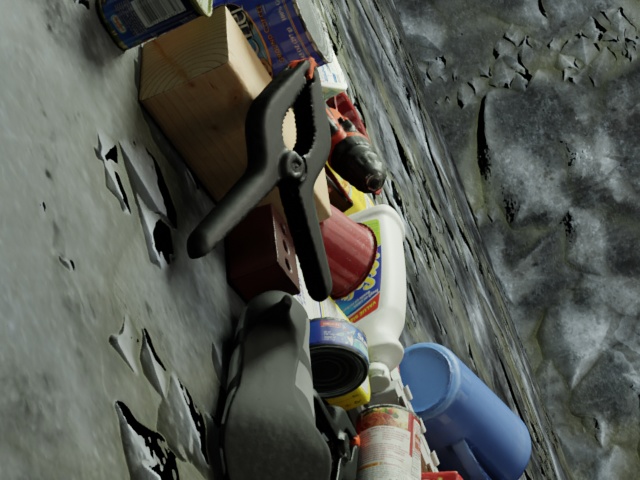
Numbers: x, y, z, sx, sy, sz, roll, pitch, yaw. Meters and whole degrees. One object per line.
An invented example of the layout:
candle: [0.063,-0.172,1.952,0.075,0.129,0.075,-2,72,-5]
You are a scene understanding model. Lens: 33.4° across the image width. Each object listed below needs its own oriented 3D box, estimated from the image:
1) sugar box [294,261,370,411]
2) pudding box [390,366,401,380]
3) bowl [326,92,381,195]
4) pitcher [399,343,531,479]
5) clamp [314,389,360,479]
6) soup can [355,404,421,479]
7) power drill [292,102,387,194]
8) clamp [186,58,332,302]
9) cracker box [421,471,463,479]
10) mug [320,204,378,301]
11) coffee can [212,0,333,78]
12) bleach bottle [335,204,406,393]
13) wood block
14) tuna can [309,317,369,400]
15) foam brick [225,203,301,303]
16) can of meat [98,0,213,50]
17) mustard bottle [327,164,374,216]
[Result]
sugar box: [-0.008,0.091,1.069,0.176,0.048,0.093,50,23,-42]
pudding box: [0.062,0.128,1.286,0.090,0.039,0.113,58,16,-34]
bowl: [0.031,-0.130,1.504,0.162,0.055,0.162,-21,90,-76]
pitcher: [0.176,0.238,1.370,0.242,0.149,0.145,48,62,-47]
clamp: [0.006,0.184,0.983,0.171,0.039,0.120,-15,100,-81]
soup can: [0.067,0.226,1.071,0.102,0.069,0.068,-84,151,-42]
power drill: [-0.008,-0.143,1.171,0.187,0.057,0.184,50,1,-32]
clamp: [-0.040,-0.059,0.916,0.164,0.036,0.210,13,81,-47]
cracker box: [0.146,0.359,1.124,0.213,0.072,0.164,51,37,-48]
mug: [-0.007,0.001,1.118,0.081,0.093,0.117,35,-4,-38]
coffee can: [-0.071,-0.194,1.044,0.102,0.140,0.103,-21,90,-76]
bleach bottle: [0.060,0.070,1.226,0.251,0.103,0.068,-96,159,-50]
wood block: [-0.075,-0.100,0.998,0.206,0.090,0.091,55,19,-41]
tuna can: [0.003,0.111,0.993,0.034,0.086,0.086,-95,158,-44]
foam brick: [-0.054,0.015,0.991,0.053,0.051,0.078,54,20,-47]
can of meat: [-0.143,-0.220,0.931,0.102,0.084,0.057,-94,158,-49]
mustard bottle: [0.014,-0.074,1.357,0.191,0.058,0.096,55,18,-44]
